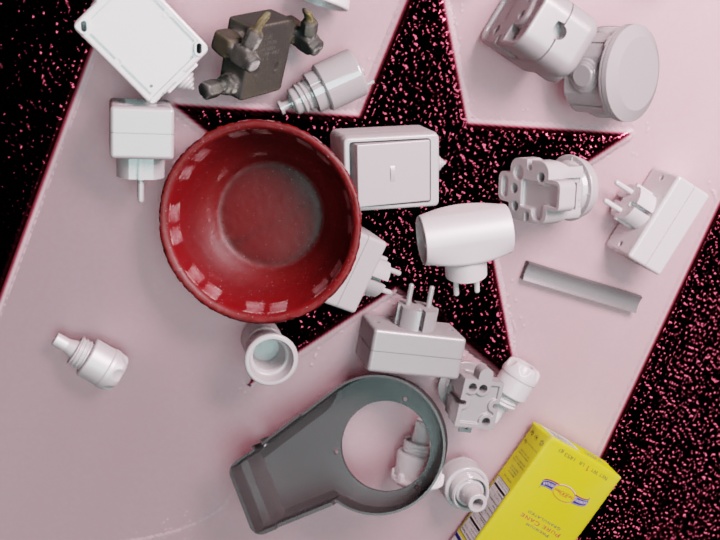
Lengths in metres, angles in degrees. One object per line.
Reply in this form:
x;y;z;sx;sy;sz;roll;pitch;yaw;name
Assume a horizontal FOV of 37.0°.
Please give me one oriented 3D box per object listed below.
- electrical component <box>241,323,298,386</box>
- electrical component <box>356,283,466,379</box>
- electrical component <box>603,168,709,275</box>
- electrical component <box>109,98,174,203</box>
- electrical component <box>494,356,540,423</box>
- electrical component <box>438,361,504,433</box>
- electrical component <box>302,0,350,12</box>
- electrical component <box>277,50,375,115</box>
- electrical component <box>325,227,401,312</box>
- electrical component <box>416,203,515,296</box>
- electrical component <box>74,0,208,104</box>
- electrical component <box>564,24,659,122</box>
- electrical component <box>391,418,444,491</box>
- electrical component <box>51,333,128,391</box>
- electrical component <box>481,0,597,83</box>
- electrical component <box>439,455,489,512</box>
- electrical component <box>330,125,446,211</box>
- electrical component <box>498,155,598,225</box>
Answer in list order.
-0.079;0.065;0.900;0.044;0.065;0.044;-3;105;-13;electrical component
0.047;0.049;0.935;0.083;0.047;0.075;7;103;-15;electrical component
0.251;-0.053;0.958;0.076;0.047;0.083;29;96;-20;electrical component
-0.171;-0.091;0.836;0.047;0.065;0.076;0;104;-14;electrical component
0.136;0.111;0.981;0.035;0.035;0.061;27;99;-19;electrical component
0.097;0.110;0.959;0.048;0.055;0.066;8;102;-16;electrical component
-0.022;-0.241;0.846;0.044;0.044;0.065;14;96;-17;electrical component
-0.030;-0.147;0.868;0.078;0.040;0.040;-26;109;-6;electrical component
0.000;0.000;0.912;0.077;0.047;0.065;21;99;-29;electrical component
0.091;-0.014;0.932;0.077;0.043;0.079;-8;115;-7;electrical component
-0.162;-0.173;0.818;0.062;0.061;0.096;-44;110;1;electrical component
0.212;-0.166;0.902;0.080;0.051;0.080;-13;110;-42;electrical component
0.055;0.166;0.971;0.048;0.048;0.062;6;96;-15;electrical component
-0.224;0.072;0.883;0.061;0.035;0.035;33;95;-17;electrical component
0.147;-0.191;0.870;0.059;0.095;0.053;30;95;-19;electrical component
0.097;0.199;0.980;0.043;0.062;0.043;-3;105;-13;electrical component
0.027;-0.084;0.888;0.096;0.061;0.061;-5;106;-12;electrical component
0.166;-0.069;0.922;0.057;0.078;0.058;-7;105;-31;electrical component
